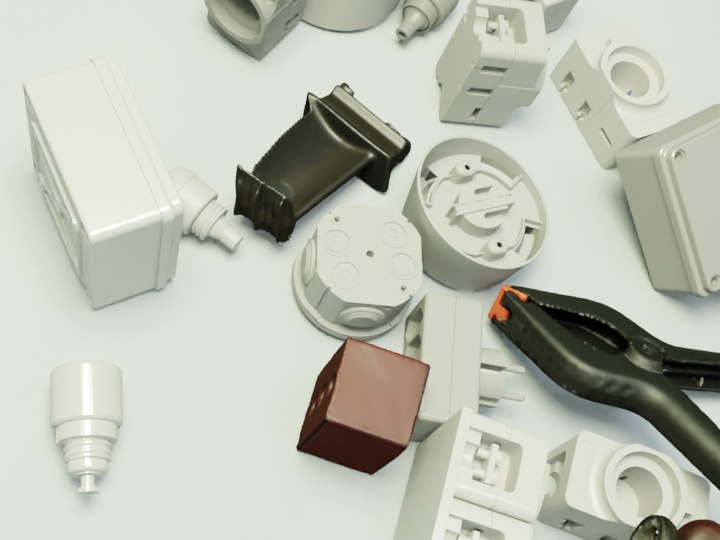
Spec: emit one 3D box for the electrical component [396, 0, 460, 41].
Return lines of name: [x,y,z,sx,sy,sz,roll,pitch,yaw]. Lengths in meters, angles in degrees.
electrical component: [0.047,-0.192,0.792,0.035,0.035,0.061,36,65,2]

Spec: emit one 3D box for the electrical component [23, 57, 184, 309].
electrical component: [-0.151,-0.048,0.630,0.056,0.108,0.108,-21,73,-20]

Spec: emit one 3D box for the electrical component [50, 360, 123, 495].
electrical component: [-0.154,0.087,0.607,0.040,0.040,0.078,0,67,-16]

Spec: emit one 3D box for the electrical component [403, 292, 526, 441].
electrical component: [0.068,0.066,0.674,0.076,0.047,0.083,11,64,-11]

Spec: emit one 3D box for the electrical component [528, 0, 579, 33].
electrical component: [0.142,-0.232,0.829,0.076,0.047,0.083,-24,75,-24]

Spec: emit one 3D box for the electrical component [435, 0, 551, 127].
electrical component: [0.094,-0.144,0.752,0.056,0.089,0.050,4,66,-14]

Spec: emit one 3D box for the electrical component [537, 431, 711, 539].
electrical component: [0.163,0.140,0.663,0.089,0.055,0.050,22,63,-5]

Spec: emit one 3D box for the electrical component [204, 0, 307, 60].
electrical component: [-0.068,-0.191,0.728,0.050,0.089,0.055,38,62,3]

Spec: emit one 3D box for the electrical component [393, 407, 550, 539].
electrical component: [0.056,0.166,0.602,0.062,0.089,0.150,20,63,-6]

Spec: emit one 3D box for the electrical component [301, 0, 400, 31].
electrical component: [-0.010,-0.226,0.785,0.099,0.064,0.099,11,64,-23]

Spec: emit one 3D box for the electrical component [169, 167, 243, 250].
electrical component: [-0.101,-0.036,0.681,0.061,0.035,0.035,39,62,1]

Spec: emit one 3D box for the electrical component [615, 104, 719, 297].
electrical component: [0.246,-0.052,0.750,0.109,0.056,0.108,-26,104,-24]

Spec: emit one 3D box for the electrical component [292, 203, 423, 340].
electrical component: [0.000,0.000,0.683,0.080,0.051,0.080,6,65,-13]

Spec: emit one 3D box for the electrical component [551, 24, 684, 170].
electrical component: [0.190,-0.130,0.792,0.050,0.055,0.089,-19,73,-22]

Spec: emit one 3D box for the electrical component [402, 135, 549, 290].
electrical component: [0.076,-0.037,0.714,0.099,0.064,0.099,6,65,-13]
